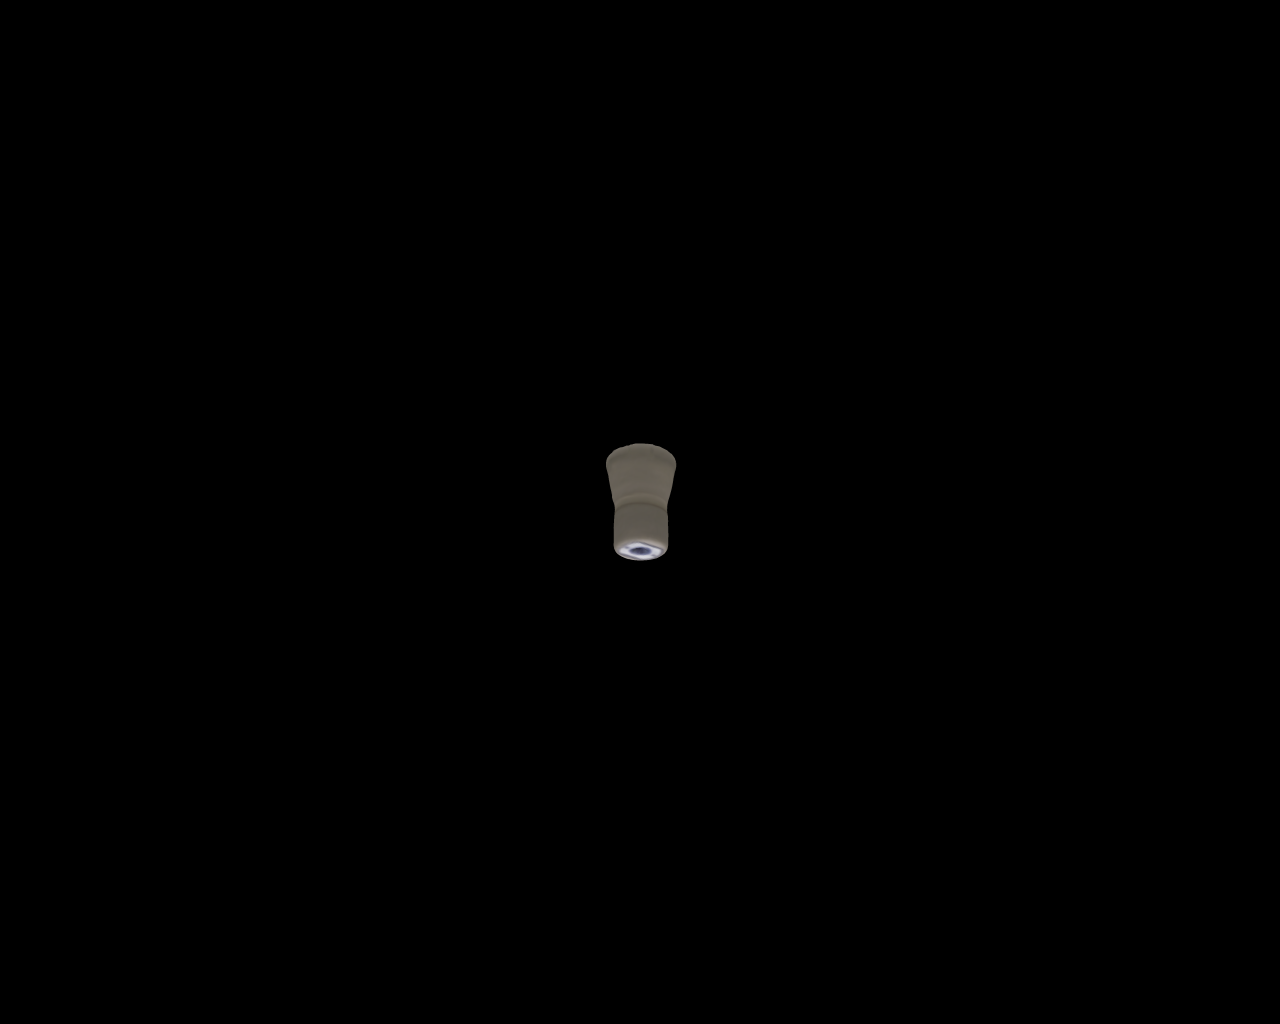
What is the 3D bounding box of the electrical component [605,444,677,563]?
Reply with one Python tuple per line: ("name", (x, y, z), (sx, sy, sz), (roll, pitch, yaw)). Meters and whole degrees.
("electrical component", (0.001, -0.003, 0.650), (0.044, 0.065, 0.044), (0, -27, 0))
